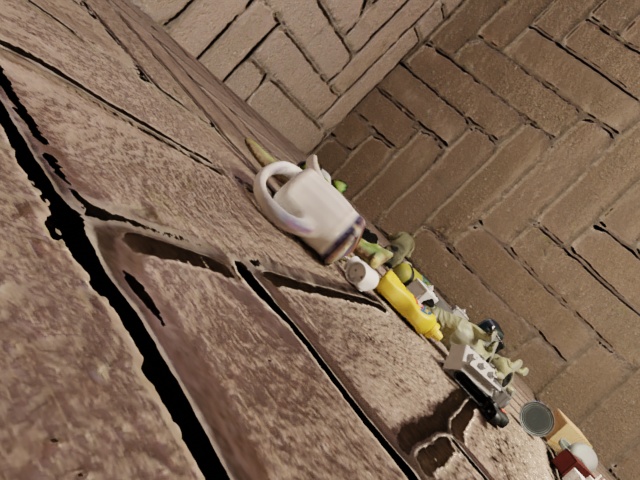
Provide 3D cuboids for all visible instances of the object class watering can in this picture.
[{"bbox_3d":[-0.003,-0.074,0.990,0.224,0.102,0.352,44,25,1],"label":"watering can"}]

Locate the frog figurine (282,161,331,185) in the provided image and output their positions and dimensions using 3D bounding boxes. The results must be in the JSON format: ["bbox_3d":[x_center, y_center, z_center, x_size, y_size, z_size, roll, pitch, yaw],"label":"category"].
[{"bbox_3d":[-0.014,-0.138,1.347,0.138,0.122,0.159,27,10,28],"label":"frog figurine"}]

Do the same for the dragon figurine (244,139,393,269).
[{"bbox_3d":[0.003,-0.056,1.122,0.406,0.121,0.248,30,22,-31],"label":"dragon figurine"}]
